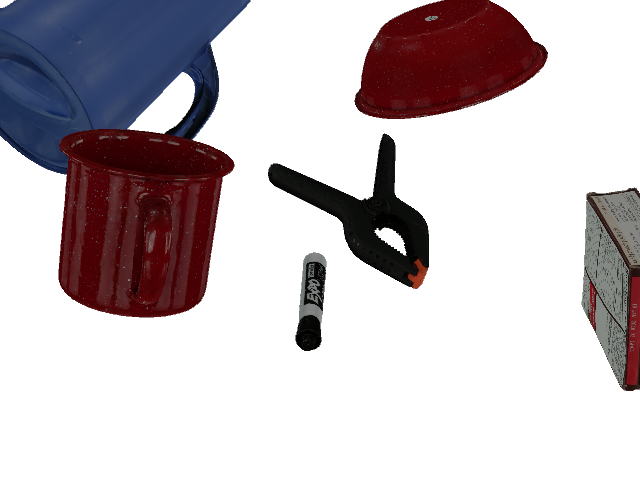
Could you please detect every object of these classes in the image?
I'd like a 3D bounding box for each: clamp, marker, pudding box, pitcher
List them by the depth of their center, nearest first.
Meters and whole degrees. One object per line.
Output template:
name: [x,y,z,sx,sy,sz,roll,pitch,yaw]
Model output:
pudding box: [0.200,0.029,0.687,0.039,0.090,0.113,-4,27,0]
marker: [-0.007,0.046,0.809,0.020,0.020,0.121,0,28,2]
pitcher: [-0.151,-0.165,0.857,0.145,0.149,0.242,20,51,27]
clamp: [0.046,-0.031,1.174,0.164,0.210,0.036,-12,-37,-21]

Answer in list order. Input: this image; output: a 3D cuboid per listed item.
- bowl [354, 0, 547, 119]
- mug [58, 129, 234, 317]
bowl: [0.099,-0.156,0.868,0.162,0.055,0.162,-15,24,7]
mug: [-0.095,-0.005,0.570,0.093,0.081,0.117,3,19,-20]
